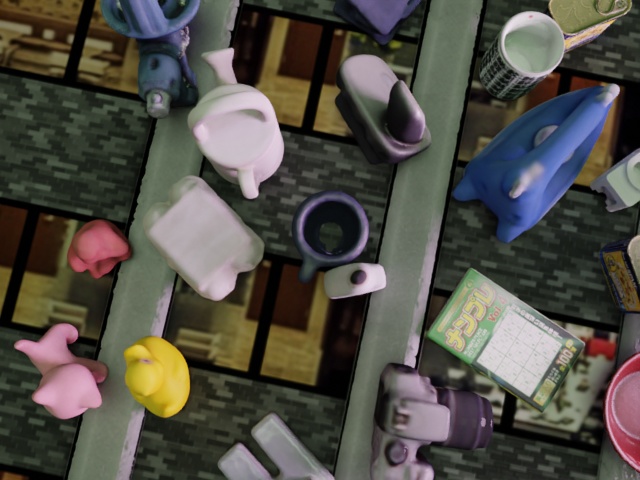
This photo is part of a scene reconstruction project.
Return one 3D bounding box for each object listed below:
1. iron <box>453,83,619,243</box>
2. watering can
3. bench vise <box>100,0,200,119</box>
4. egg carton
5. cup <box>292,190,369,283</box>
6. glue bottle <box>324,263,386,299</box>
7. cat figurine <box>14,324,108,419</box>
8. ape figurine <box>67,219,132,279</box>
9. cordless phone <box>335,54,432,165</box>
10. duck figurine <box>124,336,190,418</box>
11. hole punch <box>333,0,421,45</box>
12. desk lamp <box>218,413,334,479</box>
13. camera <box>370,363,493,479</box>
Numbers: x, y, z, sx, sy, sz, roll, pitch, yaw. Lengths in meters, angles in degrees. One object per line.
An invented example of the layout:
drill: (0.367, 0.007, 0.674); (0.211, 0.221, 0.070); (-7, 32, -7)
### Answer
iron: (0.291, -0.122, 0.705); (0.118, 0.141, 0.258); (44, 86, 4)
watering can: (-0.104, -0.139, 0.679); (0.101, 0.194, 0.173); (-35, 85, -3)
bench vise: (-0.192, -0.262, 0.678); (0.121, 0.219, 0.207); (-23, 84, -2)
egg carton: (-0.149, -0.002, 0.727); (0.150, 0.069, 0.107); (44, 86, 4)
cup: (0.007, 0.003, 0.715); (0.091, 0.095, 0.118); (27, 85, 3)
glue bottle: (0.043, 0.046, 0.671); (0.078, 0.173, 0.037); (-10, 84, -1)
cat figurine: (-0.312, 0.163, 0.686); (0.067, 0.118, 0.128); (-45, 86, -4)
ape figurine: (-0.280, 0.009, 0.714); (0.078, 0.092, 0.076); (3, 84, 0)
cordless phone: (0.081, -0.174, 0.688); (0.094, 0.185, 0.147); (-33, 85, -3)
duck figurine: (-0.207, 0.170, 0.701); (0.077, 0.086, 0.104); (-27, 85, -3)
hole punch: (0.083, -0.333, 0.751); (0.101, 0.091, 0.109); (35, 85, 3)
desk lamp: (-0.032, 0.316, 0.623); (0.118, 0.213, 0.203); (-43, 86, -4)
camera: (0.134, 0.230, 0.689); (0.137, 0.101, 0.143); (8, 84, 1)
